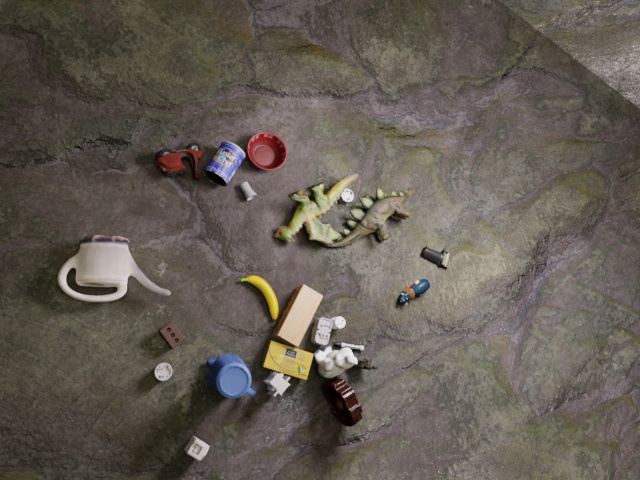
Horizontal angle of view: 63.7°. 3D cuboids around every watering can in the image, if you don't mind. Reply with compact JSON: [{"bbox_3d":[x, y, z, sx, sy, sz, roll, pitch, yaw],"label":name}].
[{"bbox_3d":[-0.672,0.093,1.703,0.348,0.227,0.102,2,-16,-18],"label":"watering can"}]

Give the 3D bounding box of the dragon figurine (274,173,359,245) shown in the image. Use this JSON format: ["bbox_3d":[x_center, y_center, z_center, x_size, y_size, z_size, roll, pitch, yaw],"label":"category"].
[{"bbox_3d":[0.006,-0.102,2.022,0.412,0.243,0.121,-19,1,-16],"label":"dragon figurine"}]

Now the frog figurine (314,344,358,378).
[{"bbox_3d":[0.069,0.443,1.857,0.159,0.123,0.136,5,-9,35],"label":"frog figurine"}]
